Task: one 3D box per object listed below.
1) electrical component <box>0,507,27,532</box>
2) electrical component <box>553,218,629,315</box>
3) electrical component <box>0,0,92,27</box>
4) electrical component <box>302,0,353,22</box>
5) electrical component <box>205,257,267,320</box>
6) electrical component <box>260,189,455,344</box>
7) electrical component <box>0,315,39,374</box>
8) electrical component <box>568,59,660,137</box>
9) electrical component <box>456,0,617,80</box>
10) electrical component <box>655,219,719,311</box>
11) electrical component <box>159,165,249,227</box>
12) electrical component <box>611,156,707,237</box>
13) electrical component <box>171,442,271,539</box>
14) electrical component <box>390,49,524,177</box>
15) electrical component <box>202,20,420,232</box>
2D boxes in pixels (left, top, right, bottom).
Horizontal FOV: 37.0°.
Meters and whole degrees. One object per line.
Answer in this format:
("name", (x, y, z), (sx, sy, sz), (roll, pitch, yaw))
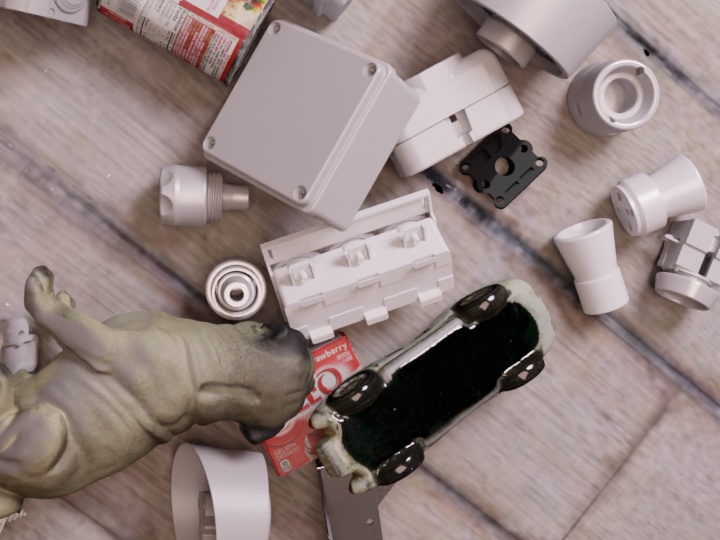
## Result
("electrical component", (-0.276, 0.149, 0.740), (0.096, 0.061, 0.061), (24, 91, -17))
("electrical component", (0.173, 0.000, 0.793), (0.044, 0.044, 0.065), (-21, 102, -5))
("electrical component", (-0.212, -0.193, 0.706), (0.080, 0.080, 0.051), (12, 99, -8))
("electrical component", (-0.006, -0.232, 0.730), (0.057, 0.078, 0.113), (37, 90, -6))
("electrical component", (-0.086, 0.014, 0.749), (0.043, 0.062, 0.043), (-1, 95, -7))
("electrical component", (0.000, 0.000, 0.752), (0.121, 0.063, 0.078), (-19, 138, -5))
("electrical component", (-0.263, 0.057, 0.727), (0.057, 0.078, 0.058), (6, 95, 13))
("electrical component", (0.185, -0.125, 0.779), (0.055, 0.047, 0.055), (-1, 95, -7))
("electrical component", (0.114, -0.174, 0.738), (0.108, 0.108, 0.060), (35, 96, -9))
("electrical component", (0.250, -0.003, 0.801), (0.066, 0.048, 0.055), (24, 84, -9))
("electrical component", (-0.109, -0.051, 0.750), (0.062, 0.043, 0.043), (1, 95, -9))
("electrical component", (0.220, -0.054, 0.792), (0.055, 0.045, 0.045), (-23, 98, -4))
("electrical component", (-0.097, 0.170, 0.746), (0.064, 0.099, 0.099), (4, 95, -14))
("electrical component", (0.058, -0.114, 0.760), (0.095, 0.054, 0.059), (-29, 98, -4))
("electrical component", (-0.034, -0.098, 0.722), (0.109, 0.056, 0.108), (30, 91, 34))
